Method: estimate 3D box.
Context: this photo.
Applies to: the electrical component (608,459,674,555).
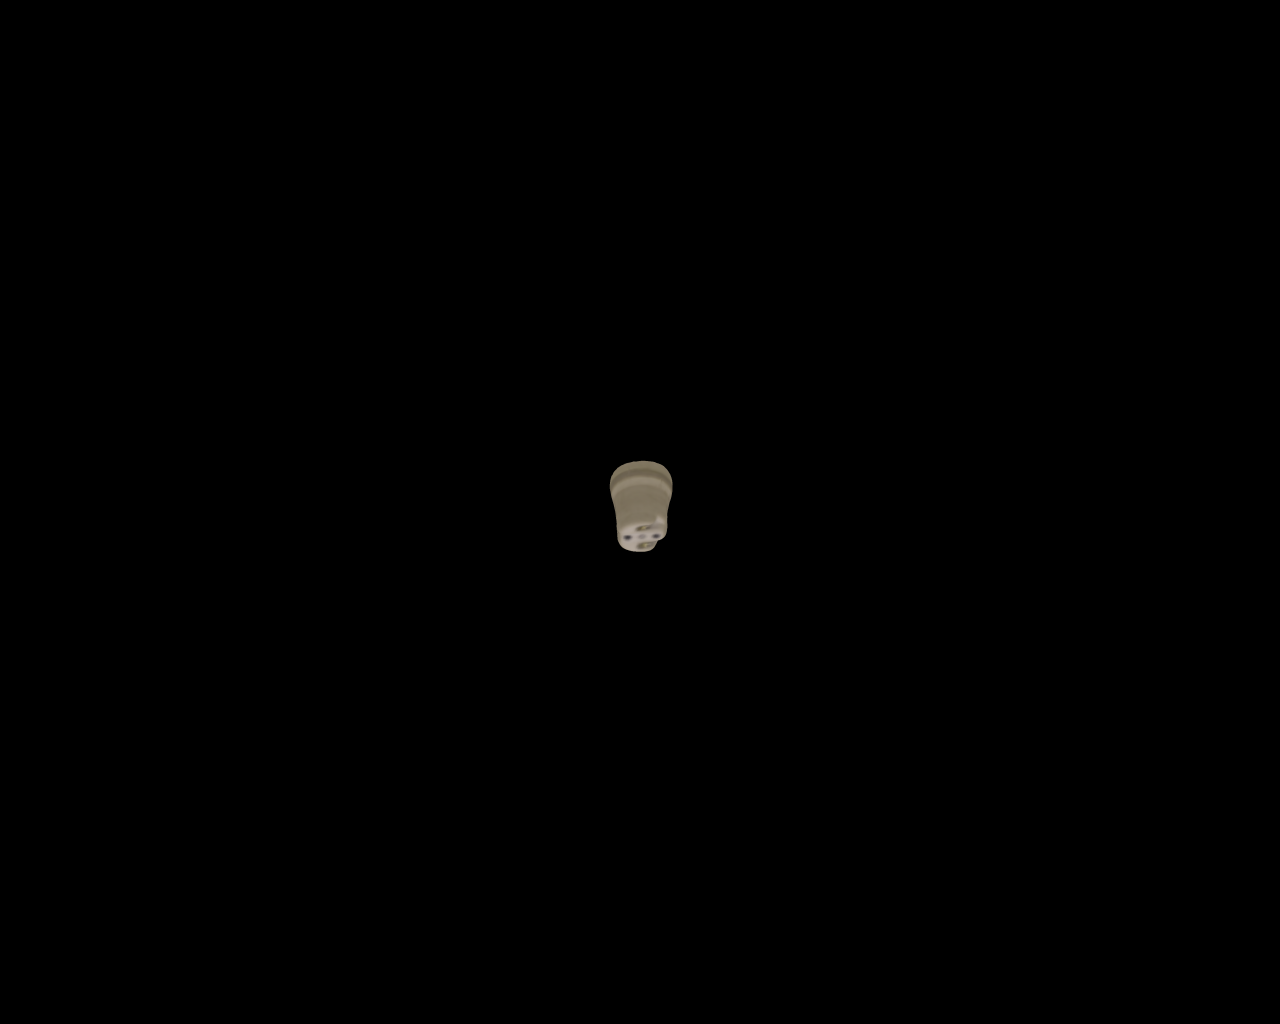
[{"bbox_3d":[0.001,-0.003,0.650,0.040,0.046,0.040,0,-37,0],"label":"electrical component"}]
